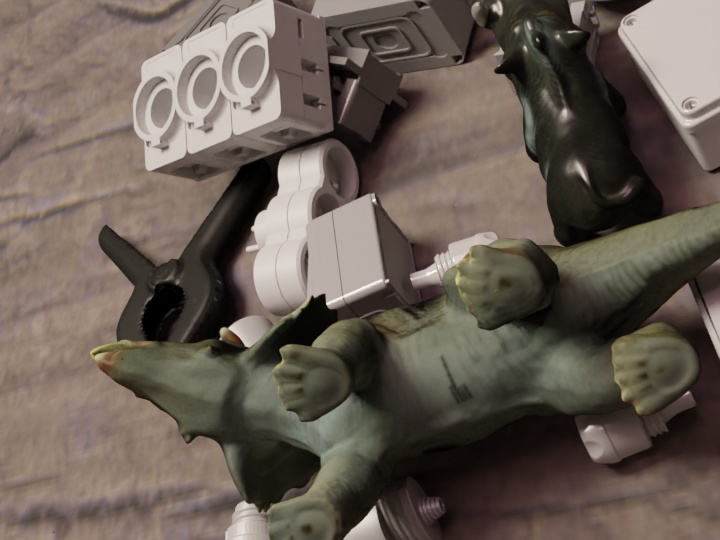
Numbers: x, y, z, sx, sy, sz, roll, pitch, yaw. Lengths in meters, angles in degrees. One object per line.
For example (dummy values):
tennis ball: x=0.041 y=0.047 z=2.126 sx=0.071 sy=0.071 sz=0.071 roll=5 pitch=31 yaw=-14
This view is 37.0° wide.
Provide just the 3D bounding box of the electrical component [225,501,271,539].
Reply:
electrical component: x=-0.064 y=0.168 z=0.647 sx=0.040 sy=0.040 sz=0.078 roll=-21 pitch=48 yaw=20

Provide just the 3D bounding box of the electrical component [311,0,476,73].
electrical component: x=0.027 y=-0.200 z=0.839 sx=0.113 sy=0.078 sz=0.057 roll=-2 pitch=59 yaw=33

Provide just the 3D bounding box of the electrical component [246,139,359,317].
electrical component: x=-0.051 y=-0.029 z=0.779 sx=0.074 sy=0.052 sz=0.138 roll=-12 pitch=52 yaw=31

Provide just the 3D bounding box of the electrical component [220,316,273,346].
electrical component: x=-0.063 y=0.067 z=0.724 sx=0.044 sy=0.044 sz=0.065 roll=-42 pitch=49 yaw=0

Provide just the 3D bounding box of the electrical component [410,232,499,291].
electrical component: x=0.063 y=-0.001 z=0.688 sx=0.061 sy=0.035 sz=0.035 roll=-17 pitch=48 yaw=9

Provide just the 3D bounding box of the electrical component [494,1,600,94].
electrical component: x=0.135 y=-0.159 z=0.760 sx=0.064 sy=0.042 sz=0.081 roll=-3 pitch=57 yaw=28

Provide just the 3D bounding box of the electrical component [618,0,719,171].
electrical component: x=0.233 y=-0.134 z=0.663 sx=0.109 sy=0.056 sz=0.108 roll=-29 pitch=46 yaw=13

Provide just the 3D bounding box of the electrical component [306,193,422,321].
electrical component: x=0.000 y=0.000 z=0.715 sx=0.061 sy=0.061 sz=0.096 roll=-24 pitch=47 yaw=17

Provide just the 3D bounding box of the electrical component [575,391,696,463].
electrical component: x=0.148 y=0.079 z=0.574 sx=0.061 sy=0.035 sz=0.035 roll=-25 pitch=47 yaw=13

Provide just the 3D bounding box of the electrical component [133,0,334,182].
electrical component: x=-0.098 y=-0.131 z=0.802 sx=0.150 sy=0.062 sz=0.089 roll=-15 pitch=75 yaw=40

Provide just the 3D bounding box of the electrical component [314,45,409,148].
electrical component: x=-0.035 y=-0.139 z=0.840 sx=0.121 sy=0.079 sz=0.063 roll=17 pitch=84 yaw=41

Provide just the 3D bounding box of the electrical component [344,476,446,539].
electrical component: x=0.010 y=0.146 z=0.610 sx=0.081 sy=0.043 sz=0.043 roll=-24 pitch=47 yaw=17

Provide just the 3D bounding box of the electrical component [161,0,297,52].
electrical component: x=-0.109 y=-0.200 z=0.946 sx=0.078 sy=0.057 sz=0.113 roll=29 pitch=76 yaw=44

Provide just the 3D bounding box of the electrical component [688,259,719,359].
electrical component: x=0.210 y=0.014 z=0.557 sx=0.062 sy=0.061 sz=0.096 roll=-30 pitch=45 yaw=22
